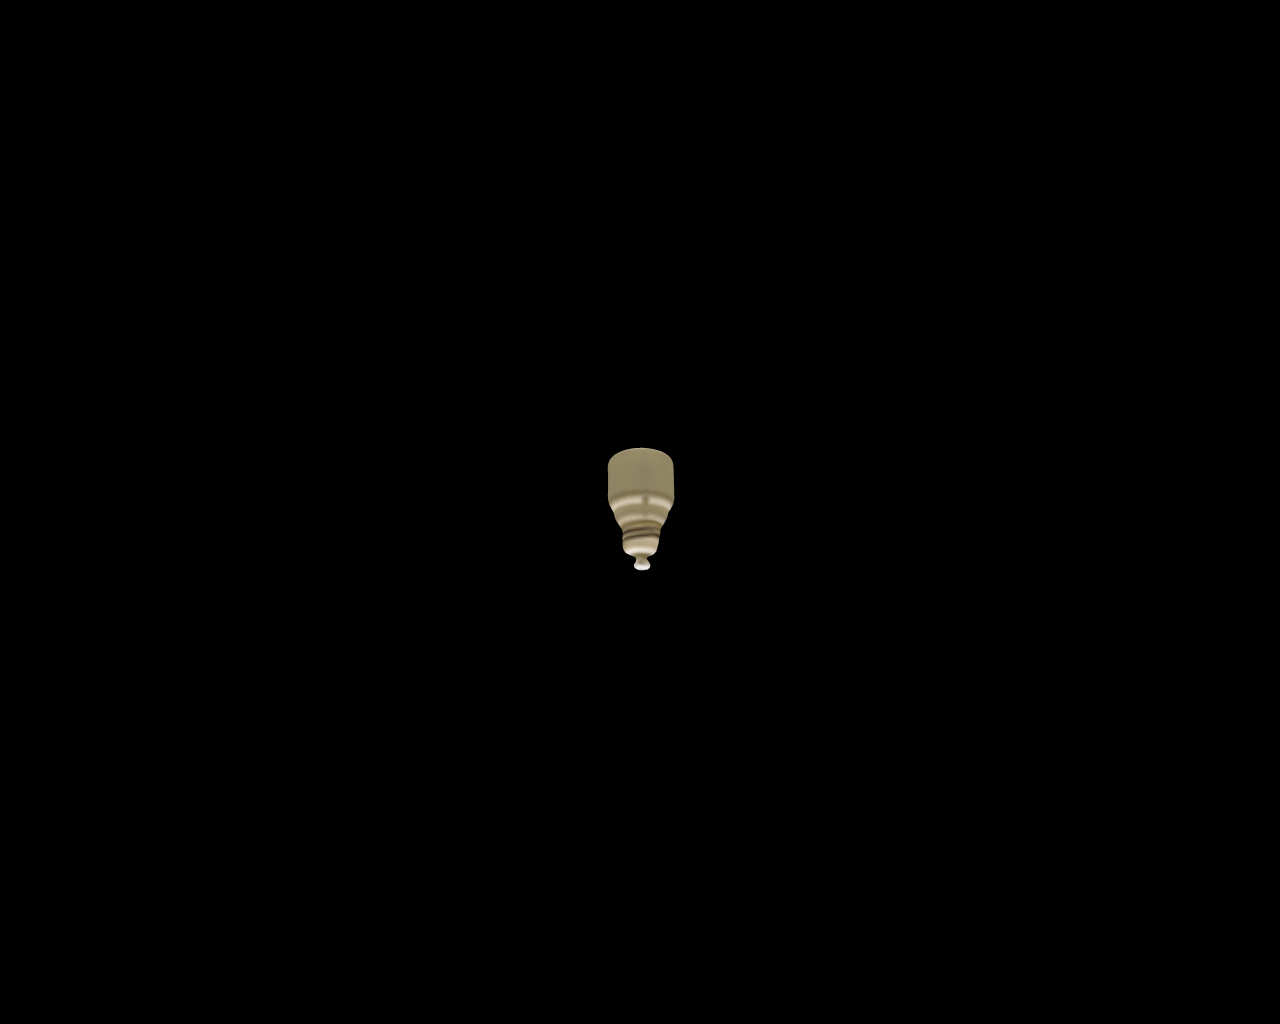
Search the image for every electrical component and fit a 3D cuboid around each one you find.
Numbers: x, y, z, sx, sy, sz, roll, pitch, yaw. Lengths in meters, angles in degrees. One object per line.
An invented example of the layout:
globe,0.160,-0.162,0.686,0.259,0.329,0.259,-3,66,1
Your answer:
electrical component,0.001,-0.003,0.650,0.040,0.078,0.040,0,-20,0
